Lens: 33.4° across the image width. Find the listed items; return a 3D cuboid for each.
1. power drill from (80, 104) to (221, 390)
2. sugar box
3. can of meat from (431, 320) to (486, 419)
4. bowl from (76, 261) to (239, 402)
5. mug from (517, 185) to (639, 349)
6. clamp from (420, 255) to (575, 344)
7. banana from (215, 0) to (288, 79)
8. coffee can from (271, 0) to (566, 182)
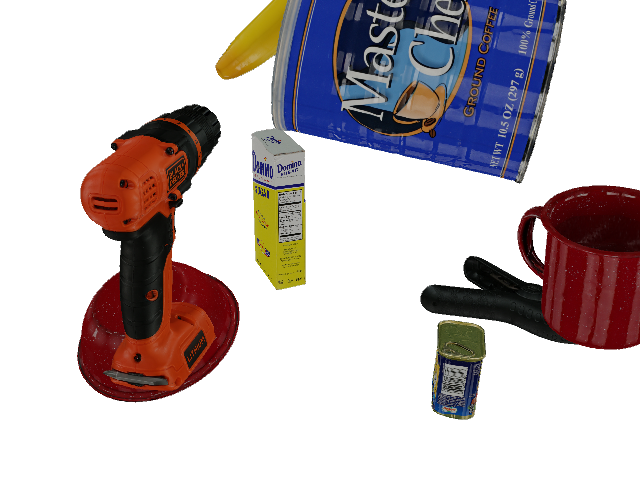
[{"bbox_3d":[-0.117,0.002,0.801,0.057,0.188,0.184,5,24,16],"label":"power drill"},{"bbox_3d":[-0.051,-0.039,1.299,0.048,0.176,0.093,-11,26,-18],"label":"sugar box"},{"bbox_3d":[0.164,0.156,1.285,0.057,0.084,0.102,7,20,4],"label":"can of meat"},{"bbox_3d":[-0.160,0.070,0.996,0.162,0.162,0.055,0,-44,19],"label":"bowl"},{"bbox_3d":[0.184,0.016,0.730,0.117,0.081,0.093,24,40,36],"label":"mug"},{"bbox_3d":[0.185,0.054,0.960,0.171,0.039,0.120,16,27,15],"label":"clamp"},{"bbox_3d":[-0.026,-0.204,0.908,0.070,0.197,0.037,-17,-55,38],"label":"banana"},{"bbox_3d":[0.053,-0.097,0.589,0.140,0.103,0.102,13,1,7],"label":"coffee can"}]
